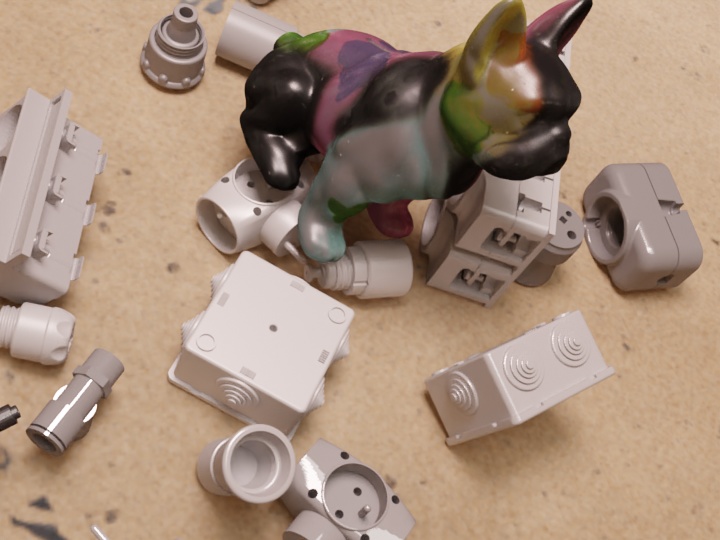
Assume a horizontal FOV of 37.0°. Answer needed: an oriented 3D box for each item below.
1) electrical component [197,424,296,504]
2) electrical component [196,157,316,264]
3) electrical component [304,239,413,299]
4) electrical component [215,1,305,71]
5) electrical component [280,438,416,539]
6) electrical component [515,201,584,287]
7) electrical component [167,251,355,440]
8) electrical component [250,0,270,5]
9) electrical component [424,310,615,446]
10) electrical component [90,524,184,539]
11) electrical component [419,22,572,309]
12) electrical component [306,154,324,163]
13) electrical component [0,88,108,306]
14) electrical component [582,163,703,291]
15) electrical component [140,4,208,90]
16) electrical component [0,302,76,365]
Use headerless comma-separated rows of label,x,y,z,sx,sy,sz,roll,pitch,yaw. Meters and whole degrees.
electrical component,-0.070,0.114,0.629,0.044,0.065,0.044,6,76,-26
electrical component,-0.057,-0.036,0.734,0.079,0.044,0.077,44,56,15
electrical component,0.000,0.000,0.739,0.078,0.040,0.040,-3,62,-23
electrical component,-0.064,-0.166,0.811,0.081,0.043,0.043,22,56,-7
electrical component,-0.019,0.153,0.639,0.077,0.044,0.079,40,56,5
electrical component,0.134,-0.020,0.793,0.045,0.055,0.045,10,58,-16
electrical component,-0.061,0.047,0.683,0.100,0.048,0.099,29,55,-2
electrical component,-0.065,-0.274,0.866,0.078,0.057,0.113,44,56,8
electrical component,0.101,0.070,0.702,0.100,0.100,0.048,-21,83,-30
electrical component,-0.128,0.175,0.586,0.079,0.043,0.077,45,56,9
electrical component,0.098,-0.082,0.785,0.060,0.105,0.186,18,56,-10
electrical component,-0.045,-0.108,0.790,0.061,0.035,0.035,40,55,7
electrical component,-0.204,-0.042,0.668,0.063,0.079,0.121,32,49,-37
electrical component,0.214,-0.034,0.832,0.059,0.053,0.095,-4,62,-23
electrical component,-0.130,-0.164,0.773,0.048,0.062,0.048,9,58,-16
electrical component,-0.204,0.036,0.645,0.061,0.035,0.035,13,57,-10
